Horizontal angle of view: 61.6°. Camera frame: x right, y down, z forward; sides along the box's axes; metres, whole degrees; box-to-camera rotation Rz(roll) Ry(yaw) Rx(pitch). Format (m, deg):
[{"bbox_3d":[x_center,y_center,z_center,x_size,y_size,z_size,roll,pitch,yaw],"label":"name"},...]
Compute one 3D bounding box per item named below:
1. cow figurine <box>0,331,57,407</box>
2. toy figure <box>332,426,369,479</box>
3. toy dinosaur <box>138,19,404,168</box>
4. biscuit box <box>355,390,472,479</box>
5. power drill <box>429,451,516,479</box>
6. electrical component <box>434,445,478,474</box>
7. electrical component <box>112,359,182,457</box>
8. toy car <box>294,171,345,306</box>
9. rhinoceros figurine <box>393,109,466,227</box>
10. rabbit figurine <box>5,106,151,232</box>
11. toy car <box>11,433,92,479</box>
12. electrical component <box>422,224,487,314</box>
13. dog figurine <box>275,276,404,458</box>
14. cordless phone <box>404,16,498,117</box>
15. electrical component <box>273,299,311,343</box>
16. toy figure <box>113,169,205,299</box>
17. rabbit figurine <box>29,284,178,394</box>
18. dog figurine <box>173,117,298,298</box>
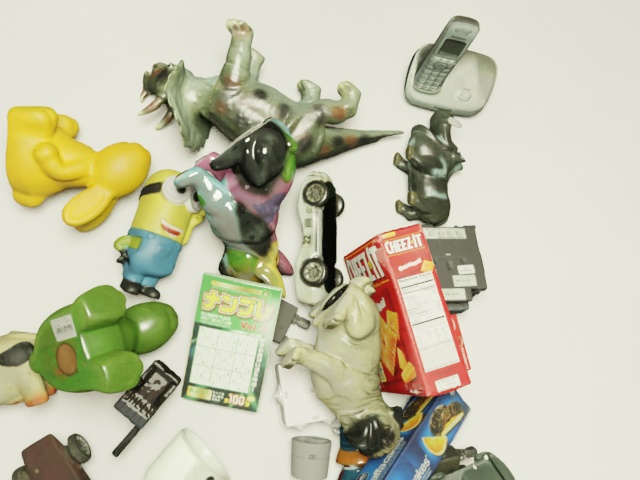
[{"bbox_3d":[-0.438,0.157,0.657,0.195,0.085,0.127,-10,86,-11],"label":"cow figurine"},{"bbox_3d":[0.050,0.319,0.740,0.064,0.058,0.154,3,72,-17],"label":"toy figure"},{"bbox_3d":[-0.073,-0.179,0.798,0.405,0.131,0.192,25,86,-10],"label":"toy dinosaur"},{"bbox_3d":[0.125,0.280,0.725,0.203,0.063,0.059,-43,101,-36],"label":"biscuit box"},{"bbox_3d":[0.217,0.373,0.711,0.232,0.207,0.086,-19,40,-9],"label":"power drill"},{"bbox_3d":[0.176,0.336,0.759,0.102,0.045,0.078,-1,111,-16],"label":"electrical component"},{"bbox_3d":[-0.234,0.214,0.694,0.048,0.075,0.119,42,76,-1],"label":"electrical component"},{"bbox_3d":[-0.002,-0.002,0.789,0.056,0.073,0.201,-5,76,24],"label":"toy car"},{"bbox_3d":[0.179,-0.118,0.855,0.112,0.073,0.190,9,76,-9],"label":"rhinoceros figurine"},{"bbox_3d":[-0.318,-0.095,0.720,0.173,0.122,0.162,4,82,-12],"label":"rabbit figurine"},{"bbox_3d":[-0.295,0.332,0.664,0.089,0.053,0.202,-33,90,-6],"label":"toy car"},{"bbox_3d":[0.187,0.045,0.821,0.115,0.058,0.134,1,69,-9],"label":"electrical component"},{"bbox_3d":[0.059,0.165,0.700,0.190,0.121,0.172,44,94,-7],"label":"dog figurine"},{"bbox_3d":[0.225,-0.280,0.844,0.147,0.184,0.088,10,72,-10],"label":"cordless phone"},{"bbox_3d":[-0.064,0.117,0.777,0.094,0.021,0.063,30,74,-5],"label":"electrical component"},{"bbox_3d":[-0.227,-0.012,0.741,0.089,0.082,0.180,16,80,19],"label":"toy figure"},{"bbox_3d":[-0.257,0.132,0.678,0.159,0.170,0.121,-29,81,25],"label":"rabbit figurine"},{"bbox_3d":[-0.079,-0.031,0.731,0.192,0.108,0.219,-27,110,15],"label":"dog figurine"}]
